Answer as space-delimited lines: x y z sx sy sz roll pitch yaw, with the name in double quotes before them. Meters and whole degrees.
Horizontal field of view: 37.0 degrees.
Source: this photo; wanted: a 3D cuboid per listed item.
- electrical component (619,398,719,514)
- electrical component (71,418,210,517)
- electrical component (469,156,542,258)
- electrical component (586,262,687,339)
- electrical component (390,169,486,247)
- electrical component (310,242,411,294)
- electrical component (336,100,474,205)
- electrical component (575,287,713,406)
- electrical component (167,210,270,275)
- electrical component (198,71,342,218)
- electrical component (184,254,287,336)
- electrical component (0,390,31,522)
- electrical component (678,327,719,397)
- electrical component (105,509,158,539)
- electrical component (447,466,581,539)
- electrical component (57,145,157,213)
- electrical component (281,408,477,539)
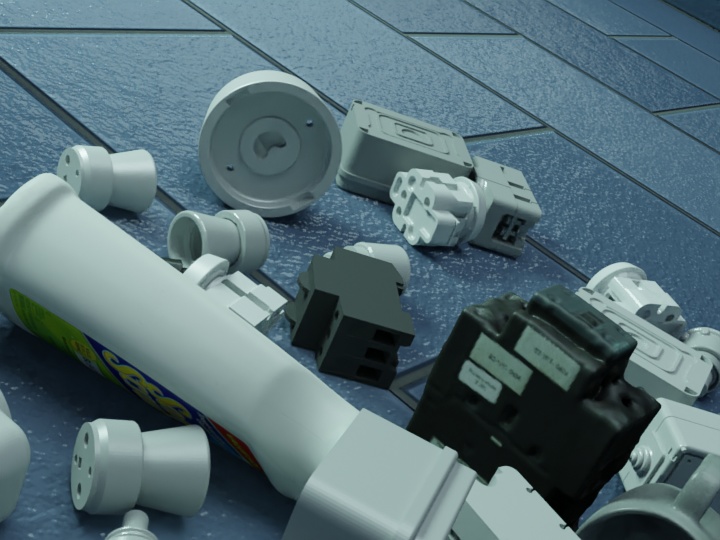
"electrical component" 0.213 0.126 0.695 0.096 0.061 0.061 17 28 -13
"electrical component" -0.105 0.094 0.512 0.055 0.045 0.045 8 31 -28
"electrical component" 0.118 -0.059 0.964 0.056 0.050 0.089 17 28 -15
"electrical component" 0.219 0.031 0.879 0.078 0.058 0.057 6 35 -31
"electrical component" 0.068 -0.051 0.903 0.057 0.058 0.078 3 34 -31
"electrical component" 0.000 0.000 0.773 0.078 0.040 0.040 4 33 -34
"electrical component" 0.036 -0.098 0.961 0.113 0.057 0.078 17 28 -15
"electrical component" 0.186 0.072 0.777 0.113 0.057 0.078 32 28 15
"electrical component" -0.095 -0.018 0.724 0.055 0.045 0.045 -4 38 -44
"electrical component" -0.071 -0.101 0.831 0.108 0.108 0.060 16 22 -16
"electrical component" -0.084 0.023 0.659 0.055 0.048 0.066 37 28 8
"electrical component" -0.193 0.073 0.467 0.095 0.053 0.059 35 29 20
"electrical component" 0.270 0.078 0.850 0.048 0.048 0.062 29 34 9
"electrical component" -0.100 0.128 0.466 0.035 0.035 0.061 17 25 -14
"electrical component" 0.077 0.153 0.542 0.050 0.055 0.089 -2 37 -42
"electrical component" -0.174 -0.062 0.738 0.055 0.045 0.045 0 36 -39
"electrical component" -0.002 0.128 0.460 0.057 0.113 0.078 27 27 10
